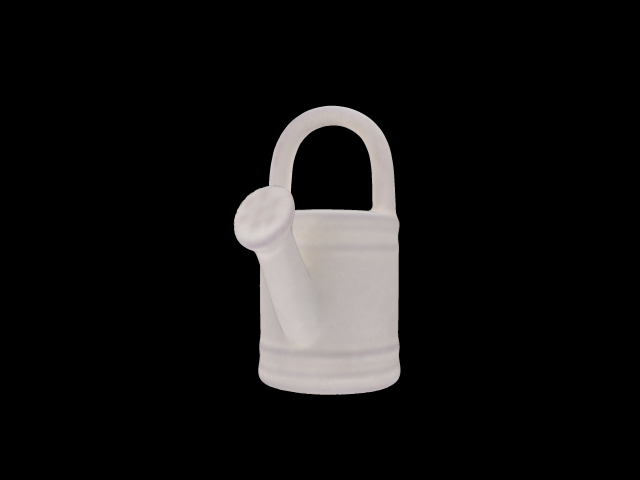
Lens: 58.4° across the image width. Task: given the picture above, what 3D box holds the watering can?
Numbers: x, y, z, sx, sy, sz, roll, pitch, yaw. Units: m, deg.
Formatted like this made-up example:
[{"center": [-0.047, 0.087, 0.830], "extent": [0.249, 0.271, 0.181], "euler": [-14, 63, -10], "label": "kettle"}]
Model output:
[{"center": [0.006, 0.001, 0.399], "extent": [0.101, 0.194, 0.173], "euler": [0, 0, 5], "label": "watering can"}]
